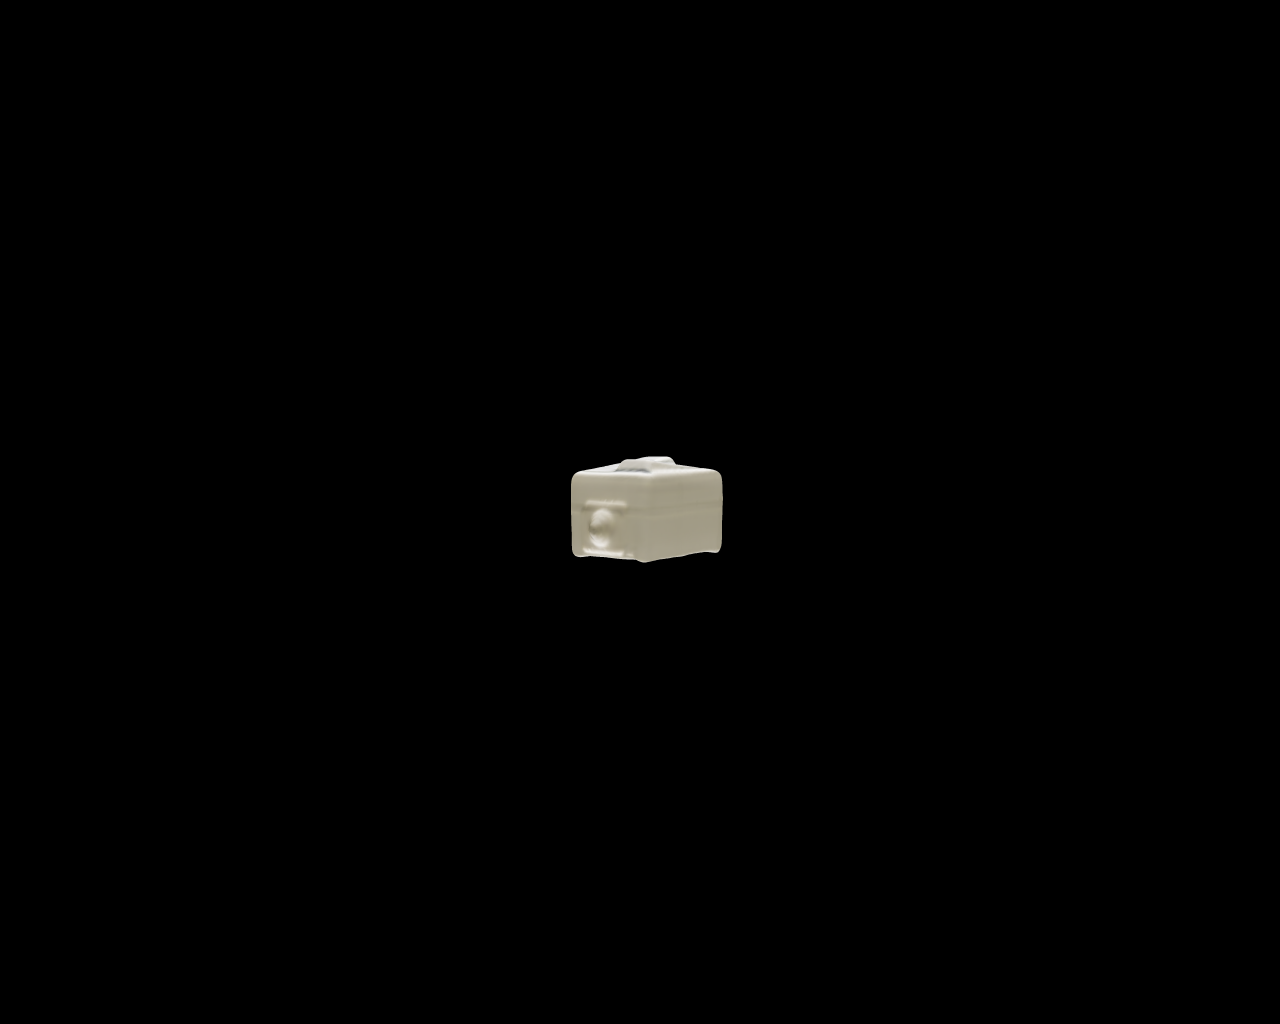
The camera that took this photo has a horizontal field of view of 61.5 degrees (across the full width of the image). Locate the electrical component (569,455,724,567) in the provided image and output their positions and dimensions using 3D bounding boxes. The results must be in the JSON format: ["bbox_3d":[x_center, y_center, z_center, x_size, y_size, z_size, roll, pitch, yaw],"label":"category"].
[{"bbox_3d":[0.001,-0.003,0.650,0.062,0.061,0.096,4,6,39],"label":"electrical component"}]
